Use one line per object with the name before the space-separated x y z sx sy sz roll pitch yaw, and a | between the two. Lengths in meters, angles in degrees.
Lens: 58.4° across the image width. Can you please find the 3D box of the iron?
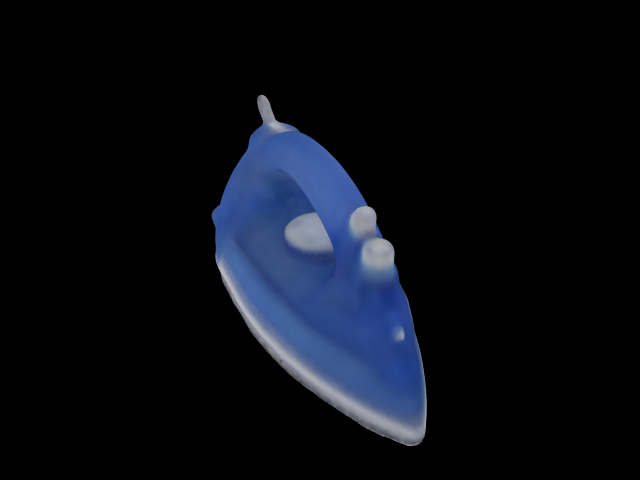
iron | 0.004 0.001 0.400 0.119 0.141 0.257 -16 37 -22
